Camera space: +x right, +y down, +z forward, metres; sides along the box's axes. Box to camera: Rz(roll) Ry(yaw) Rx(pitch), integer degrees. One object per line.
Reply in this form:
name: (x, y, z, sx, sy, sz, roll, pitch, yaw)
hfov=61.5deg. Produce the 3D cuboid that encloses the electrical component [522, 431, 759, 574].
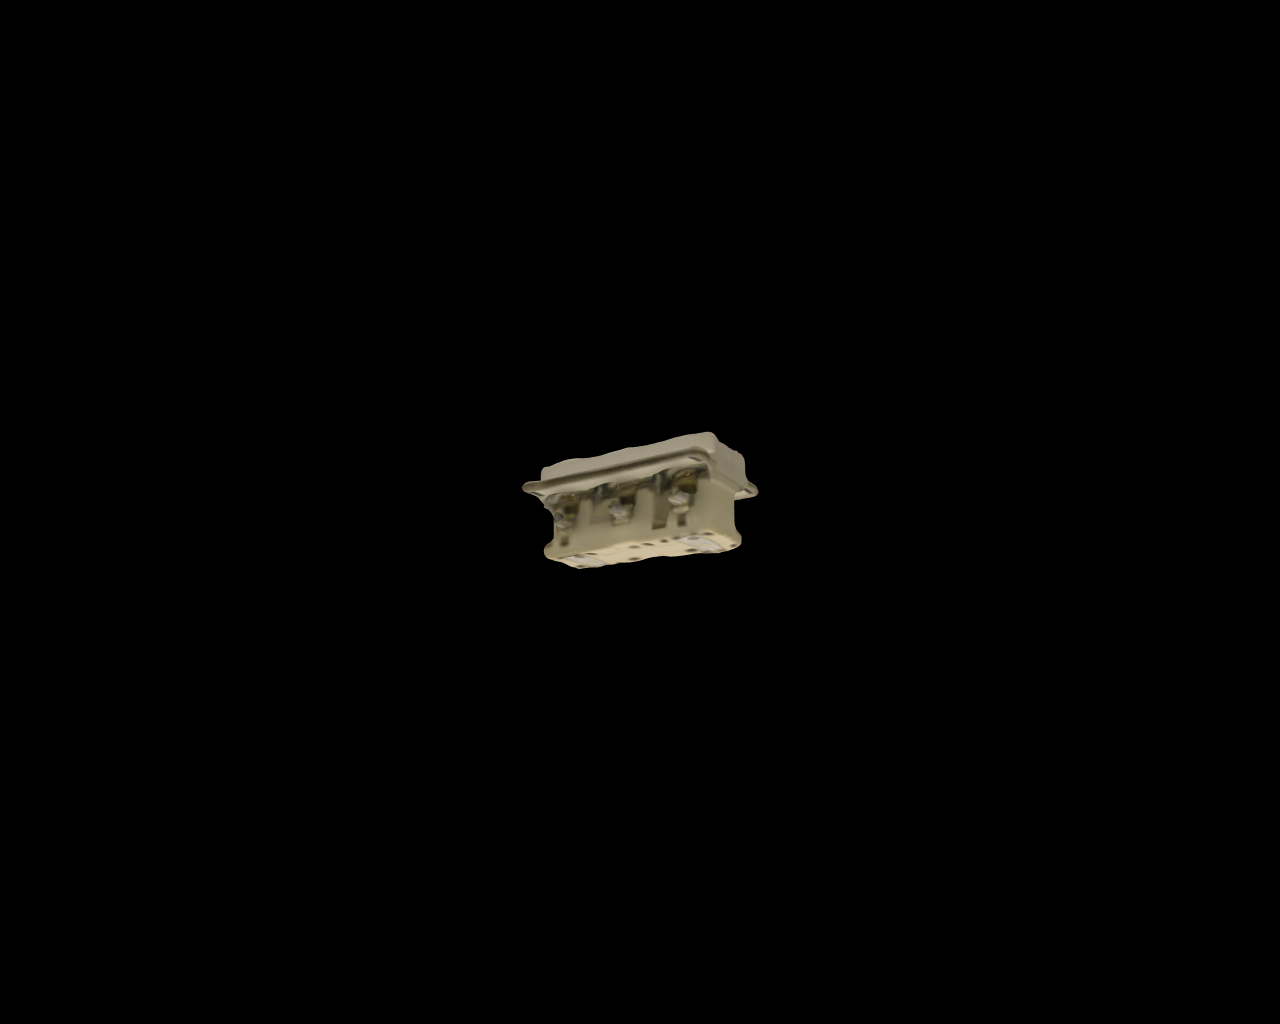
electrical component: (0.001, -0.003, 0.650, 0.121, 0.063, 0.078, -9, -19, 29)
